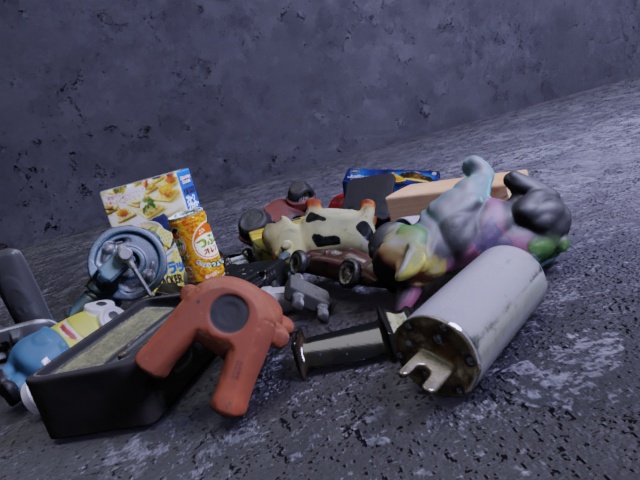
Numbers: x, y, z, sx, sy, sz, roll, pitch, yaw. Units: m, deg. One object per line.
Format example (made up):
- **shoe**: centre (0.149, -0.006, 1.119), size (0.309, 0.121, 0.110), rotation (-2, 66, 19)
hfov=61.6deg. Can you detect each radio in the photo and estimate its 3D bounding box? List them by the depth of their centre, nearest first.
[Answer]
- **radio**: centre (-0.203, 0.130, 0.625), size (0.131, 0.073, 0.229), rotation (-12, 13, 16)

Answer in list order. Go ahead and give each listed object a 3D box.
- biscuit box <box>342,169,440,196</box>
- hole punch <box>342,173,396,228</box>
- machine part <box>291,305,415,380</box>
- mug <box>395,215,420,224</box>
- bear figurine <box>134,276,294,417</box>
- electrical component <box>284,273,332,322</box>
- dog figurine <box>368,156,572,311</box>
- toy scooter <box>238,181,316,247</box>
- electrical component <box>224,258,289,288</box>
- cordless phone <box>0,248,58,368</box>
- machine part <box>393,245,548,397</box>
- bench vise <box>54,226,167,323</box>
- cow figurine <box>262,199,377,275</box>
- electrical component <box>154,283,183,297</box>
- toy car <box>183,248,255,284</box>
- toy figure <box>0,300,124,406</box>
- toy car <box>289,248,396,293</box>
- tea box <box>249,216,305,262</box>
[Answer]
- **biscuit box**: centre (0.151, -0.112, 1.148), size (0.203, 0.059, 0.063), rotation (4, 37, 18)
- **hole punch**: centre (0.110, -0.060, 1.083), size (0.142, 0.092, 0.116), rotation (-3, 54, 28)
- **machine part**: centre (0.040, 0.102, 0.554), size (0.139, 0.039, 0.084), rotation (-14, 21, -3)
- **mug**: centre (0.161, 0.002, 0.768), size (0.107, 0.080, 0.110), rotation (-8, 5, -18)
- **bear figurine**: centre (-0.098, 0.103, 0.582), size (0.132, 0.120, 0.195), rotation (-61, -3, -14)
- **electrical component**: centre (-0.015, 0.073, 0.701), size (0.063, 0.021, 0.094), rotation (25, 15, -12)
- **dog figurine**: centre (0.168, 0.012, 0.630), size (0.192, 0.108, 0.219), rotation (29, 56, 27)
- **toy scooter**: centre (-0.078, -0.031, 1.121), size (0.184, 0.135, 0.075), rotation (-35, 52, -9)
- **electrical component**: centre (-0.112, 0.071, 0.815), size (0.115, 0.058, 0.134), rotation (-5, 16, 30)
- **cordless phone**: centre (-0.447, 0.111, 0.743), size (0.147, 0.184, 0.089), rotation (-16, 17, -4)
- **machine part**: centre (0.143, 0.066, 0.492), size (0.079, 0.079, 0.243), rotation (-4, 18, 42)
- **bench vise**: centre (-0.325, 0.060, 0.833), size (0.223, 0.129, 0.240), rotation (-43, 6, -25)
- **cow figurine**: centre (-0.002, -0.003, 0.909), size (0.195, 0.085, 0.127), rotation (1, 56, 6)
- **electrical component**: centre (-0.243, 0.100, 0.880), size (0.078, 0.045, 0.102), rotation (12, 11, -12)
- **toy car**: centre (-0.173, 0.049, 0.944), size (0.074, 0.056, 0.201), rotation (-6, 3, 12)
- **toy figure**: centre (-0.331, 0.143, 0.702), size (0.180, 0.082, 0.089), rotation (-36, -7, -40)
- **toy car**: centre (0.035, 0.037, 0.739), size (0.089, 0.053, 0.202), rotation (11, -3, -29)
- **tea box**: centre (-0.043, -0.001, 1.017), size (0.170, 0.068, 0.098), rotation (-18, 13, -9)
